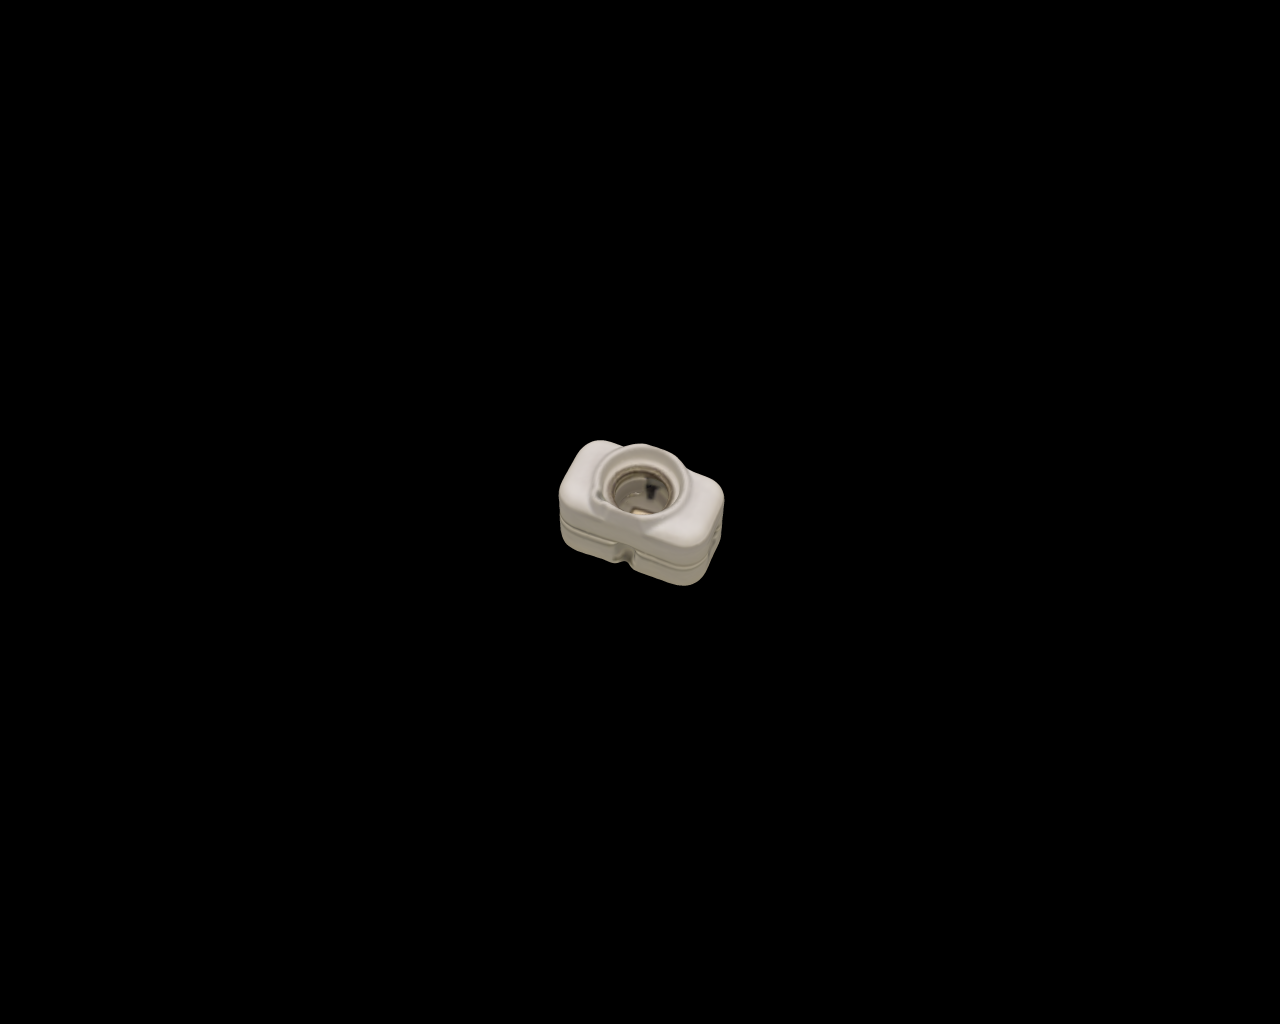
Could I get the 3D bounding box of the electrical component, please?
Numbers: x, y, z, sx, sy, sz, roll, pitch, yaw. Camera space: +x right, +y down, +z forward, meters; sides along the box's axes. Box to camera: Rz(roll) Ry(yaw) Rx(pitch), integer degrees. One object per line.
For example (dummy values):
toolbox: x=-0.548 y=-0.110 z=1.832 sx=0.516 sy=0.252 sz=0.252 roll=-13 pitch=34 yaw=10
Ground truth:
electrical component: x=0.001 y=-0.003 z=0.650 sx=0.095 sy=0.054 sz=0.059 roll=20 pitch=-31 yaw=13
